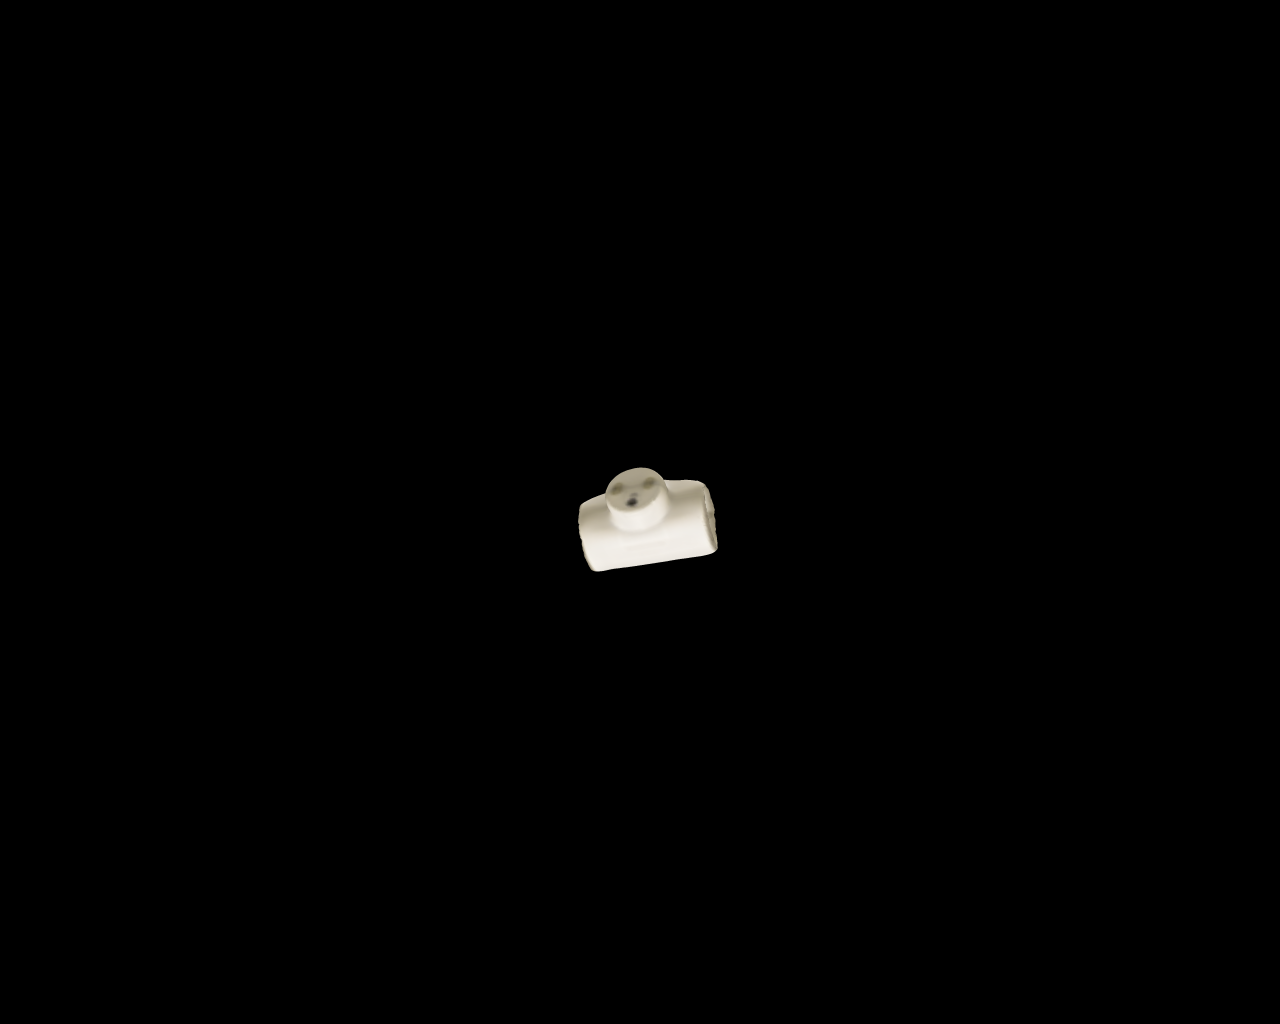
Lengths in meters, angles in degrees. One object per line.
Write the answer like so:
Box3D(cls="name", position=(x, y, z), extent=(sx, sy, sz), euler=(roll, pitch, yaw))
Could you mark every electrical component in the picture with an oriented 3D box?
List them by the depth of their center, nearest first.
Box3D(cls="electrical component", position=(0.001, -0.003, 0.650), extent=(0.077, 0.043, 0.079), euler=(-10, -43, 11))
